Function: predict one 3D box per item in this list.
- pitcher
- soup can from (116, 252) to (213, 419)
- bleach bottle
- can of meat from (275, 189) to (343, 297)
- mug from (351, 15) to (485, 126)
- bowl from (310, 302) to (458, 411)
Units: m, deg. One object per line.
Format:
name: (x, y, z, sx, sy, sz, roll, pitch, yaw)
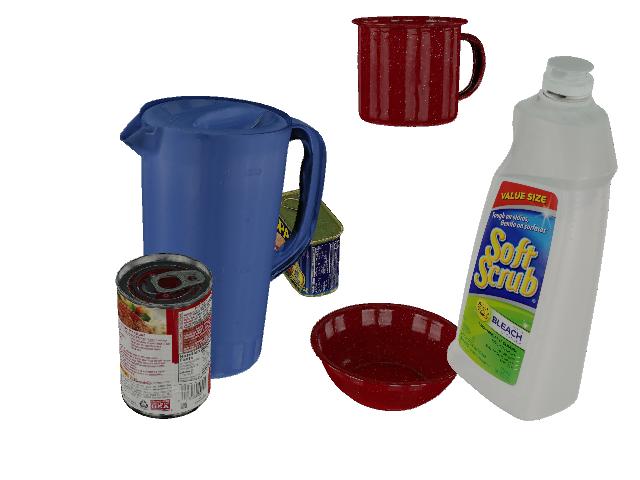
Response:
pitcher: (-0.090, -0.004, 0.967, 0.149, 0.243, 0.144, 12, 22, 17)
soup can: (-0.112, 0.070, 0.774, 0.068, 0.102, 0.068, 3, 31, -2)
bleach bottle: (0.146, -0.004, 0.725, 0.068, 0.251, 0.103, -16, 35, -28)
can of meat: (-0.017, 0.004, 1.218, 0.057, 0.084, 0.102, -15, 39, -21)
mug: (0.082, -0.139, 0.869, 0.117, 0.081, 0.093, -8, 17, -25)
bowl: (0.069, 0.124, 1.074, 0.162, 0.055, 0.162, 2, 25, -1)
